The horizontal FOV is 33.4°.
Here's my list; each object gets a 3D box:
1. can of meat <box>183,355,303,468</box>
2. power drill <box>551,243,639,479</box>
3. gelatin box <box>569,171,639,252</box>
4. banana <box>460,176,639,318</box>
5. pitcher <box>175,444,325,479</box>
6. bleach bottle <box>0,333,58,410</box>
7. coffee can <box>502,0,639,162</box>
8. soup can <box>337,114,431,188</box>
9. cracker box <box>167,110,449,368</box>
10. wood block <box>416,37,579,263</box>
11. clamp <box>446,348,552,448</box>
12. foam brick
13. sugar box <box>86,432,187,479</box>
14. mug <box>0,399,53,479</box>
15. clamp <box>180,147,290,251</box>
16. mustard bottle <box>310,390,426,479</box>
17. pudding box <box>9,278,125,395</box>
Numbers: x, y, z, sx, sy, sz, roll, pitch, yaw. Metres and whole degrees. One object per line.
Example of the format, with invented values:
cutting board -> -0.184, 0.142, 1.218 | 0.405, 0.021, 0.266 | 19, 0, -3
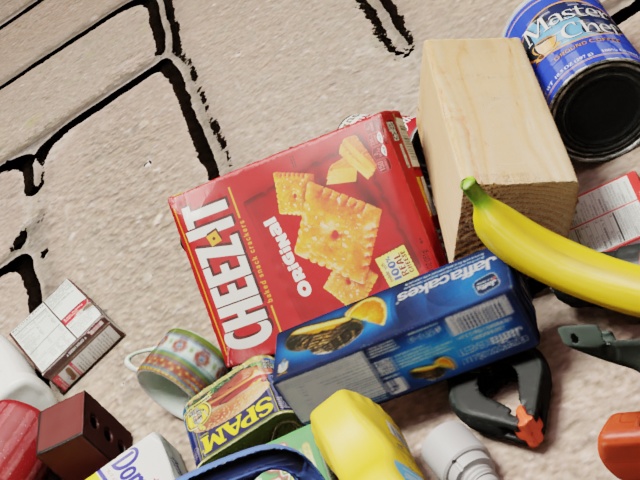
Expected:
can of meat -> -0.061, 0.155, 0.891 | 0.102, 0.057, 0.084 | -33, 35, 3
power drill -> 0.241, 0.074, 0.740 | 0.185, 0.057, 0.187 | -9, 45, 31
gelatin box -> 0.227, -0.007, 0.860 | 0.089, 0.030, 0.073 | -26, 39, 17
banana -> 0.183, 0.018, 0.732 | 0.198, 0.069, 0.037 | 25, 78, 20
pitcher -> -0.079, 0.245, 0.669 | 0.242, 0.145, 0.149 | -17, 44, -12
bleach bottle -> -0.362, 0.135, 1.143 | 0.102, 0.068, 0.251 | -40, 35, -8
coffee can -> 0.230, -0.150, 0.952 | 0.103, 0.102, 0.140 | -27, 38, 11
soup can -> 0.071, -0.088, 1.040 | 0.102, 0.068, 0.068 | 9, 56, 44
cracker box -> -0.006, 0.001, 0.924 | 0.214, 0.164, 0.072 | -20, -1, 19
wood block -> 0.140, -0.075, 0.882 | 0.090, 0.091, 0.206 | -2, 41, -3
clamp -> 0.134, 0.089, 0.825 | 0.120, 0.039, 0.172 | -43, 37, -1
foam brick -> -0.210, 0.184, 0.958 | 0.051, 0.078, 0.053 | -26, 40, 12
sugar box -> -0.188, 0.247, 0.900 | 0.176, 0.048, 0.093 | -38, 37, 0
mug -> -0.277, 0.206, 0.989 | 0.117, 0.093, 0.081 | 18, 51, 12
clamp -> -0.032, -0.014, 1.065 | 0.164, 0.036, 0.210 | -45, 40, -13
mustard bottle -> 0.055, 0.182, 0.716 | 0.058, 0.096, 0.192 | -37, 28, -1
pudding box -> -0.270, 0.099, 1.129 | 0.090, 0.039, 0.114 | -46, 36, -10
